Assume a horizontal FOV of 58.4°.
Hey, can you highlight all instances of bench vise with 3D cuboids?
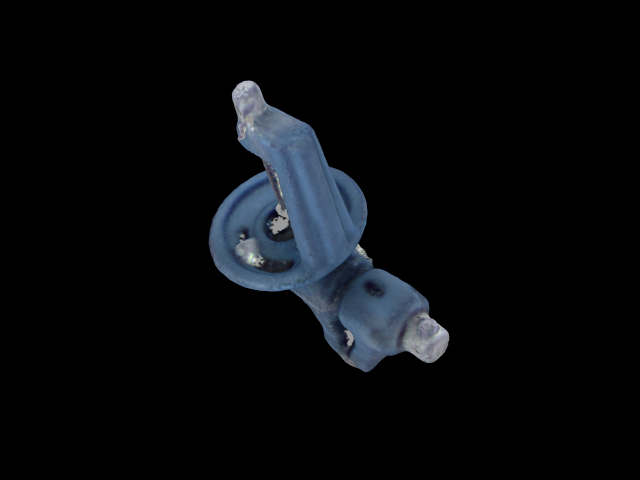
[{"bbox_3d":[0.009,-0.008,0.405,0.207,0.220,0.121,21,64,11],"label":"bench vise"}]
